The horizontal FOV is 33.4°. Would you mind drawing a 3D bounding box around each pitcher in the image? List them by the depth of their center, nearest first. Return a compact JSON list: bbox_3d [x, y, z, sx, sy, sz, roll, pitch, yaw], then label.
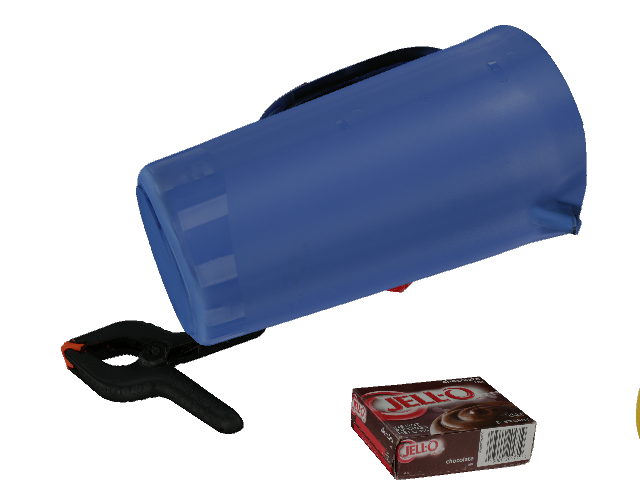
[{"bbox_3d":[0.018,-0.035,0.629,0.242,0.145,0.149,-19,2,-13],"label":"pitcher"}]

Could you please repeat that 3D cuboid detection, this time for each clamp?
[{"bbox_3d":[-0.129,0.097,0.901,0.171,0.039,0.120,12,40,11],"label":"clamp"}]

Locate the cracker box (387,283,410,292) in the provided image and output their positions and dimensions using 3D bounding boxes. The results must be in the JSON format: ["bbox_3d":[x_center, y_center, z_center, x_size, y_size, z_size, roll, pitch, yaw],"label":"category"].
[{"bbox_3d":[0.098,-0.068,1.043,0.072,0.164,0.213,12,29,26],"label":"cracker box"}]

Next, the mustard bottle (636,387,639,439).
[{"bbox_3d":[0.207,0.099,0.528,0.096,0.058,0.191,3,39,10],"label":"mustard bottle"}]

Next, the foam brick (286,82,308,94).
[{"bbox_3d":[0.001,-0.148,1.266,0.078,0.053,0.051,19,31,21],"label":"foam brick"}]

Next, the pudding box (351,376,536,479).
[{"bbox_3d":[0.089,0.138,0.797,0.113,0.039,0.090,-1,16,-20],"label":"pudding box"}]
